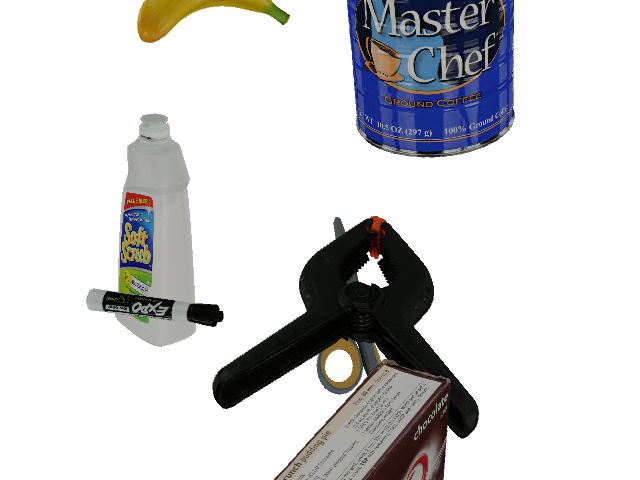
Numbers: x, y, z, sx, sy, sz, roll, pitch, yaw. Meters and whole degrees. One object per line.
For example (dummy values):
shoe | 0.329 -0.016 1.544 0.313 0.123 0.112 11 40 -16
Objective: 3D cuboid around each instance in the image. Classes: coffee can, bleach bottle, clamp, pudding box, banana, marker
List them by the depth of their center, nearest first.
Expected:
pudding box | 0.015 0.118 0.457 0.039 0.090 0.113 17 35 25
coffee can | 0.067 -0.137 0.650 0.103 0.140 0.103 -5 34 3
clamp | 0.037 0.054 0.724 0.165 0.036 0.209 11 36 12
marker | -0.139 0.057 0.900 0.121 0.020 0.020 6 2 16
banana | -0.108 -0.226 1.002 0.197 0.070 0.037 -22 -28 -47
bleach bottle | -0.180 -0.016 1.149 0.067 0.251 0.103 -19 34 -36

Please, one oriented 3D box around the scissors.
scissors | 0.018 0.068 1.028 0.096 0.202 0.016 -19 -31 -17
